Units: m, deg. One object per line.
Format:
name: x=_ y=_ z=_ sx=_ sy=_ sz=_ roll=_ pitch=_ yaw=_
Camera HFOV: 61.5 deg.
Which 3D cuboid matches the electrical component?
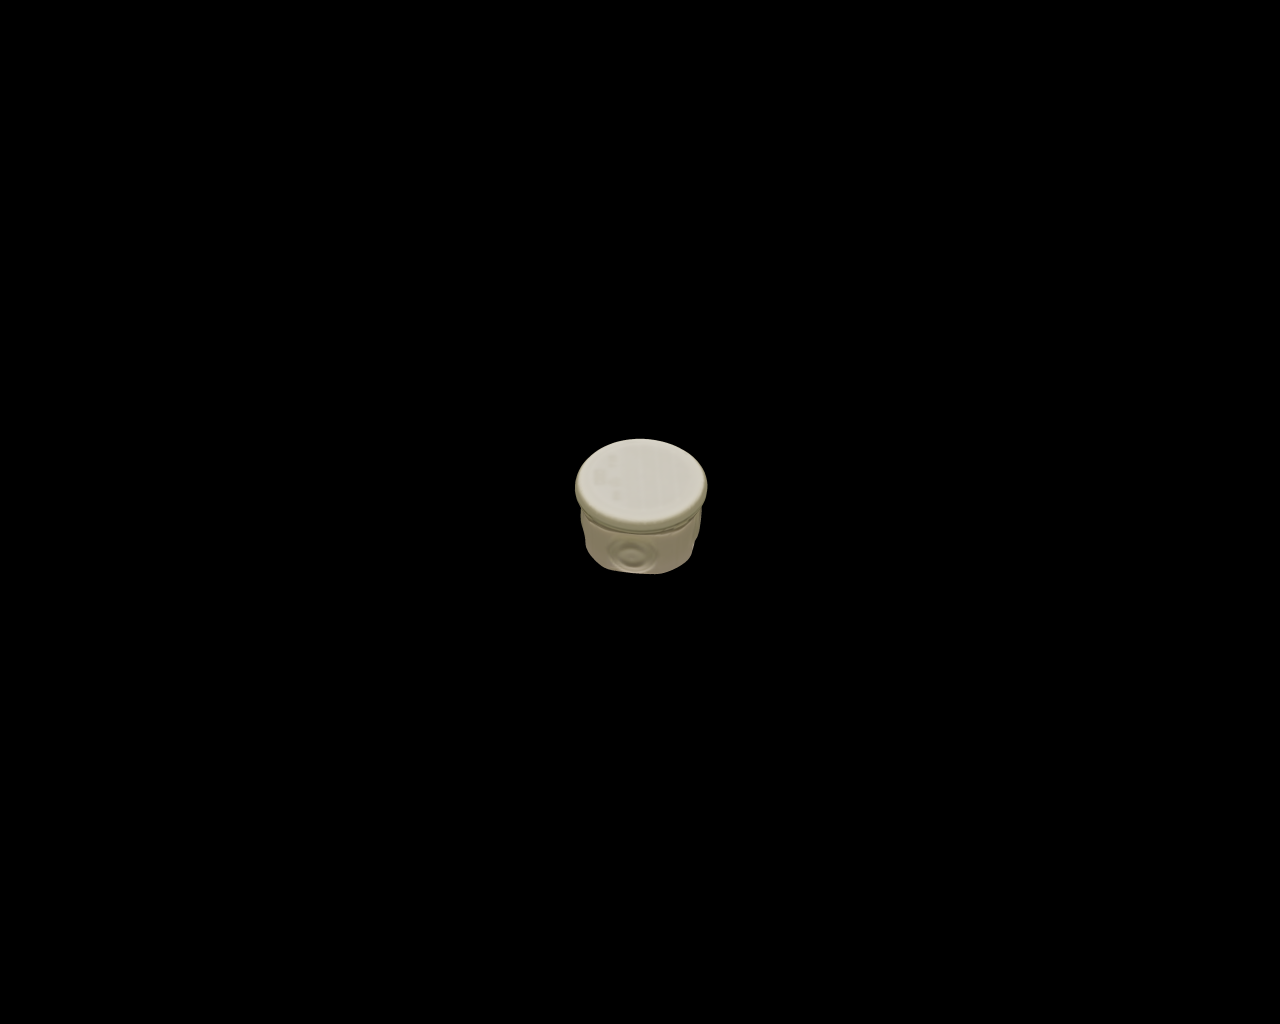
electrical component: x=0.001 y=-0.003 z=0.650 sx=0.080 sy=0.050 sz=0.080 roll=0 pitch=43 yaw=0
